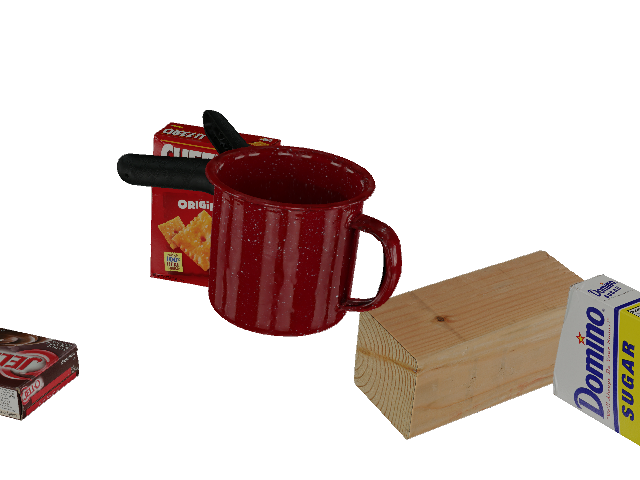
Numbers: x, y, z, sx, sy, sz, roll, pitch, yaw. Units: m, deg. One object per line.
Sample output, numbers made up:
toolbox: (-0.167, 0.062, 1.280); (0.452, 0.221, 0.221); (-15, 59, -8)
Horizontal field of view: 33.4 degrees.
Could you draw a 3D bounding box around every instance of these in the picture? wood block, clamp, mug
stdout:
wood block: (0.143, 0.089, 0.965); (0.205, 0.090, 0.091); (-15, 36, -26)
clamp: (-0.075, -0.051, 0.850); (0.172, 0.039, 0.120); (28, 47, 35)
mug: (-0.009, 0.004, 0.591); (0.117, 0.081, 0.093); (16, 26, 21)

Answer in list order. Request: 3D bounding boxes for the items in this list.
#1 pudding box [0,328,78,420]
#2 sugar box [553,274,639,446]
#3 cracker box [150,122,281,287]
pudding box: (-0.294, 0.119, 0.980); (0.114, 0.039, 0.089); (7, 22, 21)
sugar box: (0.240, 0.100, 0.721); (0.048, 0.093, 0.176); (-15, 30, -38)
cracker box: (-0.147, -0.042, 1.471); (0.164, 0.214, 0.072); (10, 24, 11)
